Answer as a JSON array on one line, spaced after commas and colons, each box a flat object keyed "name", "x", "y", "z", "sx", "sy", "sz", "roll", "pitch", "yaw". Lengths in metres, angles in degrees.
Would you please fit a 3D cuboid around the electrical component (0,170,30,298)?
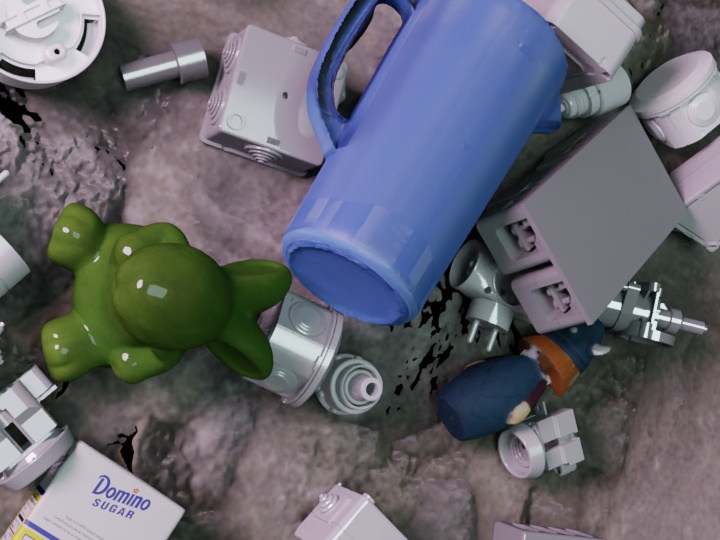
[{"name": "electrical component", "x": -0.269, "y": -0.049, "z": 0.715, "sx": 0.074, "sy": 0.052, "sz": 0.138, "roll": -45, "pitch": 105, "yaw": -18}]

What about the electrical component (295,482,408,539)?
[{"name": "electrical component", "x": -0.005, "y": 0.209, "z": 0.814, "sx": 0.061, "sy": 0.062, "sz": 0.096, "roll": -47, "pitch": 105, "yaw": -17}]

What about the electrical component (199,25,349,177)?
[{"name": "electrical component", "x": -0.063, "y": -0.126, "z": 0.806, "sx": 0.100, "sy": 0.048, "sz": 0.099, "roll": 18, "pitch": 81, "yaw": -22}]

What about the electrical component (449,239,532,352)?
[{"name": "electrical component", "x": 0.110, "y": 0.026, "z": 0.877, "sx": 0.077, "sy": 0.044, "sz": 0.079, "roll": 25, "pitch": 79, "yaw": -20}]

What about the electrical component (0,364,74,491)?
[{"name": "electrical component", "x": -0.231, "y": 0.111, "z": 0.724, "sx": 0.078, "sy": 0.058, "sz": 0.057, "roll": -42, "pitch": 101, "yaw": -19}]

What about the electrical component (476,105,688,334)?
[{"name": "electrical component", "x": 0.180, "y": -0.042, "z": 0.870, "sx": 0.186, "sy": 0.060, "sz": 0.105, "roll": -40, "pitch": 103, "yaw": -41}]

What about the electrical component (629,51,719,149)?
[{"name": "electrical component", "x": 0.280, "y": -0.148, "z": 0.935, "sx": 0.080, "sy": 0.080, "sz": 0.051, "roll": -48, "pitch": 111, "yaw": -17}]

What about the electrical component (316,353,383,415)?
[{"name": "electrical component", "x": -0.003, "y": 0.088, "z": 0.817, "sx": 0.048, "sy": 0.062, "sz": 0.048, "roll": 1, "pitch": 88, "yaw": -23}]

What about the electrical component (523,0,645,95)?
[{"name": "electrical component", "x": 0.164, "y": -0.191, "z": 0.869, "sx": 0.078, "sy": 0.113, "sz": 0.057, "roll": 37, "pitch": 78, "yaw": -18}]

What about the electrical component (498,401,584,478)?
[{"name": "electrical component", "x": 0.148, "y": 0.143, "z": 0.889, "sx": 0.055, "sy": 0.048, "sz": 0.066, "roll": -16, "pitch": 94, "yaw": -30}]

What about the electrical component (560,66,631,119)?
[{"name": "electrical component", "x": 0.195, "y": -0.149, "z": 0.920, "sx": 0.078, "sy": 0.040, "sz": 0.040, "roll": -26, "pitch": 98, "yaw": -21}]

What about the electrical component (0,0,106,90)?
[{"name": "electrical component", "x": -0.224, "y": -0.171, "z": 0.731, "sx": 0.099, "sy": 0.064, "sz": 0.099, "roll": 1, "pitch": 88, "yaw": -23}]

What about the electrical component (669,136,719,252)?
[{"name": "electrical component", "x": 0.311, "y": -0.067, "z": 0.946, "sx": 0.062, "sy": 0.096, "sz": 0.061, "roll": 29, "pitch": 45, "yaw": -19}]

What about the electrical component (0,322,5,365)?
[{"name": "electrical component", "x": -0.280, "y": 0.042, "z": 0.702, "sx": 0.096, "sy": 0.062, "sz": 0.061, "roll": 38, "pitch": 75, "yaw": -17}]

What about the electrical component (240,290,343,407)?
[{"name": "electrical component", "x": -0.050, "y": 0.056, "z": 0.790, "sx": 0.051, "sy": 0.080, "sz": 0.080, "roll": 27, "pitch": 78, "yaw": -15}]

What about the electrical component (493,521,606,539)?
[{"name": "electrical component", "x": 0.153, "y": 0.252, "z": 0.886, "sx": 0.083, "sy": 0.047, "sz": 0.075, "roll": 11, "pitch": 84, "yaw": -22}]
